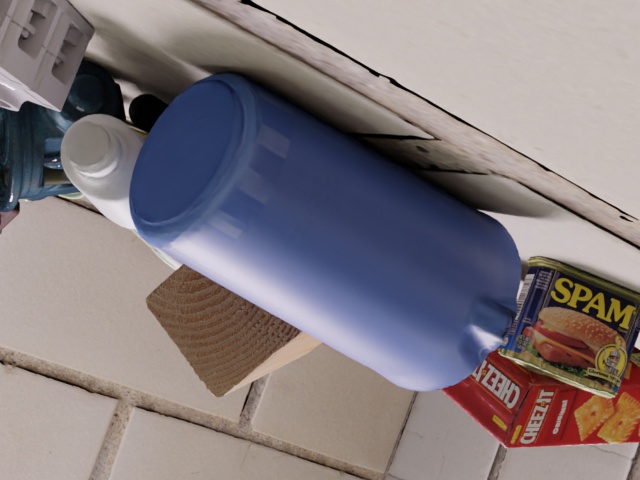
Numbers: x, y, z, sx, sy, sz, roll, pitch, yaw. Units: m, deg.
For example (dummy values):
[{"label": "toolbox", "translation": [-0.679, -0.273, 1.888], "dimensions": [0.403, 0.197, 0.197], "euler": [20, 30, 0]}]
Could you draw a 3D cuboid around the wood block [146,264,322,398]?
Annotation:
[{"label": "wood block", "translation": [-0.037, 0.045, 0.828], "dimensions": [0.091, 0.090, 0.206], "euler": [52, -165, 8]}]

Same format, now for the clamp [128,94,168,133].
[{"label": "clamp", "translation": [-0.088, -0.070, 0.813], "dimensions": [0.120, 0.039, 0.171], "euler": [32, 174, -8]}]

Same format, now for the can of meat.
[{"label": "can of meat", "translation": [0.203, 0.071, 0.854], "dimensions": [0.102, 0.084, 0.057], "euler": [22, 175, -5]}]

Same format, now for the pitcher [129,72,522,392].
[{"label": "pitcher", "translation": [-0.001, -0.005, 0.672], "dimensions": [0.149, 0.145, 0.242], "euler": [-30, 137, 32]}]

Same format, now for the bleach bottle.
[{"label": "bleach bottle", "translation": [-0.125, -0.037, 0.746], "dimensions": [0.102, 0.068, 0.250], "euler": [44, 177, 14]}]

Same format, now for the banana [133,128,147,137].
[{"label": "banana", "translation": [-0.191, -0.094, 0.983], "dimensions": [0.197, 0.037, 0.070], "euler": [22, 175, -13]}]

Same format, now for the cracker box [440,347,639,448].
[{"label": "cracker box", "translation": [0.208, 0.118, 0.987], "dimensions": [0.213, 0.072, 0.164], "euler": [7, -160, -35]}]

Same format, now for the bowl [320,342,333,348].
[{"label": "bowl", "translation": [0.062, 0.041, 1.007], "dimensions": [0.162, 0.055, 0.162], "euler": [-12, 147, -8]}]
